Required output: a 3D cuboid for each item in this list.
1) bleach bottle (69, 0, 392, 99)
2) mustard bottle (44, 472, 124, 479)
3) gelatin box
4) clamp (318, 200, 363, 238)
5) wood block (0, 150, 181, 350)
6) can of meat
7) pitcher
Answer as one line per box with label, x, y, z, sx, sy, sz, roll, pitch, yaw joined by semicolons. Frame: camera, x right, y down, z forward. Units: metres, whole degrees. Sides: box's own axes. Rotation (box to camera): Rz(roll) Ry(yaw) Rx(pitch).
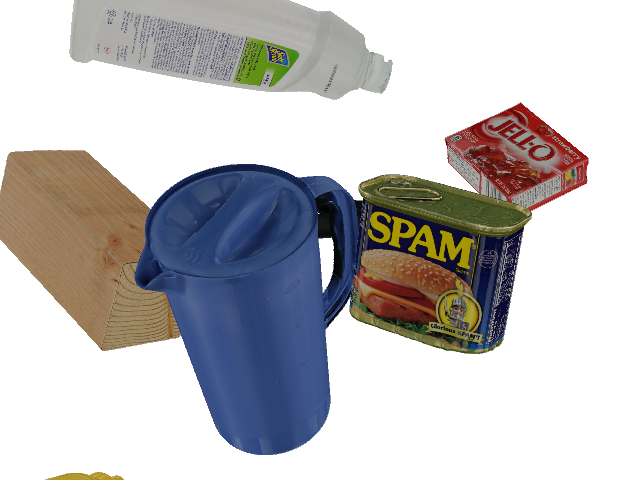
bleach bottle;-0.068;-0.159;0.853;0.250;0.068;0.103;14;-29;-9
mustard bottle;-0.221;0.232;0.851;0.096;0.058;0.191;7;15;28
gelatin box;0.150;-0.063;0.821;0.073;0.030;0.089;-25;45;-13
clamp;0.038;-0.020;1.200;0.210;0.036;0.164;14;22;-5
wood block;-0.211;0.002;0.991;0.090;0.091;0.206;-6;34;-45
can of meat;0.069;0.014;0.647;0.102;0.084;0.057;17;23;28
pitcher;-0.047;0.062;0.889;0.149;0.243;0.145;3;44;13
